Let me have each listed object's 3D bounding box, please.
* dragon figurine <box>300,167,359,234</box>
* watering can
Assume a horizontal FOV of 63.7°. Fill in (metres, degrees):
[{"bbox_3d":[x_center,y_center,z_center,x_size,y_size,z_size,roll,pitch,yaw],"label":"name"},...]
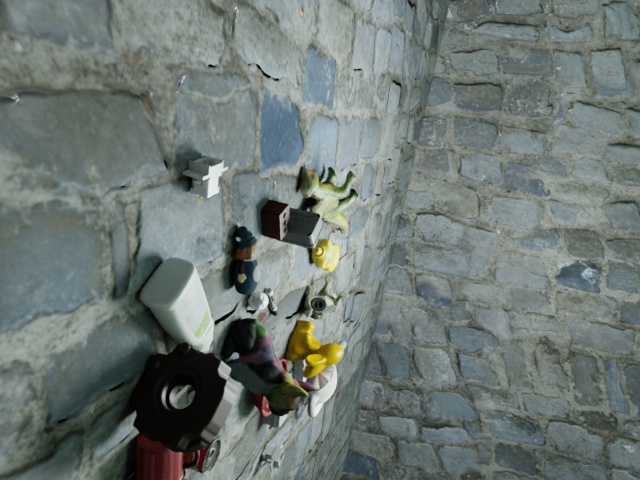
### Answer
[{"bbox_3d":[0.005,-0.078,1.552,0.246,0.123,0.400,-46,148,-27],"label":"dragon figurine"},{"bbox_3d":[0.023,0.499,1.975,0.219,0.104,0.355,81,28,-50],"label":"watering can"}]
